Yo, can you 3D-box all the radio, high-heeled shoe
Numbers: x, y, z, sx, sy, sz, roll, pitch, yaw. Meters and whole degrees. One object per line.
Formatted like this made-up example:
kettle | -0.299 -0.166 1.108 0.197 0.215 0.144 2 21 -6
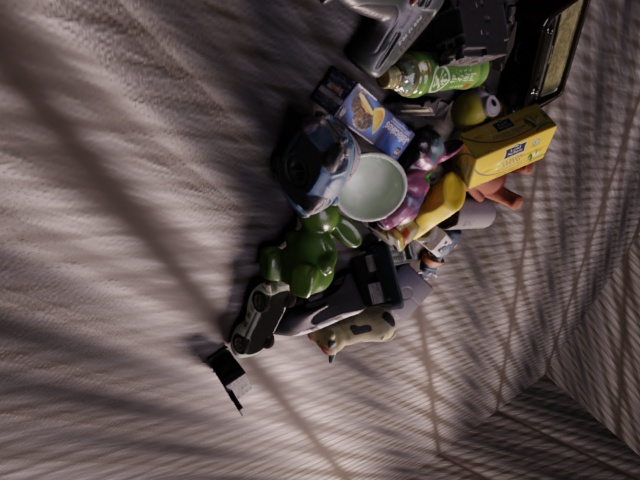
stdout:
radio | 0.423 -0.359 1.029 0.131 0.073 0.229 -33 143 -18
high-heeled shoe | 0.006 0.139 1.116 0.145 0.086 0.248 -30 171 30

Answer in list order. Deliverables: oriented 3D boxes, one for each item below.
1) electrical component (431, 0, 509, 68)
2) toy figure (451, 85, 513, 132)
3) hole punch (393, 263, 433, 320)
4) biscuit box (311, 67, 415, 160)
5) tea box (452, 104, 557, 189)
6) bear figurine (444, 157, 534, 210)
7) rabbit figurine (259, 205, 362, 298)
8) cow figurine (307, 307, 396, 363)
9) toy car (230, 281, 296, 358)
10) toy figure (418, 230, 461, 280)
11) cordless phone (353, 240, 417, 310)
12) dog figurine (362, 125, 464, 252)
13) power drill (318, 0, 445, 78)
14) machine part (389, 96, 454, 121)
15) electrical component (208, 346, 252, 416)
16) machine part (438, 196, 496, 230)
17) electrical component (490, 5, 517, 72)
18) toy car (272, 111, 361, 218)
electrical component | 0.234 -0.330 0.827 0.134 0.058 0.114 -18 100 -34
toy figure | 0.323 -0.236 1.044 0.180 0.082 0.089 8 123 -53
hole punch | 0.187 0.111 1.250 0.142 0.092 0.115 -46 142 5
biscuit box | 0.074 -0.191 0.841 0.059 0.063 0.202 -54 145 12
tea box | 0.343 -0.175 1.009 0.170 0.068 0.098 -23 152 -6
bear figurine | 0.351 -0.136 1.140 0.196 0.132 0.120 -1 109 -52
rabbit figurine | -0.002 -0.003 0.911 0.159 0.121 0.170 -3 112 -42
cow figurine | 0.069 0.194 1.167 0.195 0.127 0.085 -4 132 -5
toy car | -0.107 0.143 0.990 0.073 0.056 0.201 -5 134 -41
toy figure | 0.284 0.031 1.294 0.154 0.064 0.058 -62 -179 29
cordless phone | 0.164 0.070 1.147 0.089 0.146 0.184 -18 174 36
dog figurine | 0.169 -0.105 0.995 0.219 0.109 0.191 -47 145 -3
power drill | 0.091 -0.341 0.702 0.232 0.086 0.207 -55 152 18
machine part | 0.178 -0.226 0.916 0.139 0.084 0.039 -10 100 -52
electrical component | -0.160 0.267 1.011 0.048 0.119 0.074 -32 141 -19
machine part | 0.331 -0.062 1.230 0.243 0.079 0.079 -3 127 -46
electrical component | 0.317 -0.353 0.954 0.102 0.045 0.078 72 39 -55
toy car | 0.006 -0.117 0.791 0.103 0.109 0.161 -22 157 -40
